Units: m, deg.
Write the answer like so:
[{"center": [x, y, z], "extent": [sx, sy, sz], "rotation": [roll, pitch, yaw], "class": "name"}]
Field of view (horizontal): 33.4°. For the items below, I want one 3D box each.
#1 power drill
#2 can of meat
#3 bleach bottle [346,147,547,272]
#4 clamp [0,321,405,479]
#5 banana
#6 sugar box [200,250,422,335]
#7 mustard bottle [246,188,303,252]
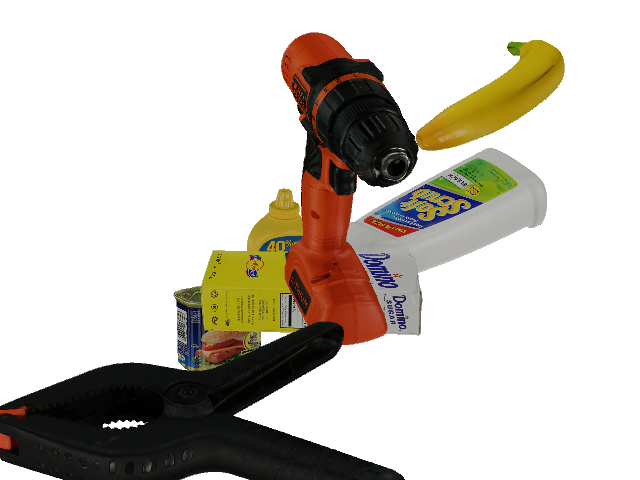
[{"center": [0.017, -0.027, 0.708], "extent": [0.057, 0.188, 0.184], "rotation": [-5, 31, -14], "class": "power drill"}, {"center": [-0.115, 0.097, 1.218], "extent": [0.101, 0.084, 0.058], "rotation": [-10, 19, -35], "class": "can of meat"}, {"center": [0.106, -0.009, 1.099], "extent": [0.250, 0.068, 0.103], "rotation": [-27, 44, -21], "class": "bleach bottle"}, {"center": [-0.067, 0.091, 0.576], "extent": [0.210, 0.036, 0.164], "rotation": [1, 24, -5], "class": "clamp"}, {"center": [0.147, -0.118, 0.843], "extent": [0.070, 0.037, 0.197], "rotation": [-12, 20, 40], "class": "banana"}, {"center": [-0.007, 0.041, 0.885], "extent": [0.176, 0.048, 0.093], "rotation": [-2, 19, 1], "class": "sugar box"}, {"center": [-0.052, 0.021, 1.449], "extent": [0.096, 0.192, 0.058], "rotation": [-5, 25, -18], "class": "mustard bottle"}]
